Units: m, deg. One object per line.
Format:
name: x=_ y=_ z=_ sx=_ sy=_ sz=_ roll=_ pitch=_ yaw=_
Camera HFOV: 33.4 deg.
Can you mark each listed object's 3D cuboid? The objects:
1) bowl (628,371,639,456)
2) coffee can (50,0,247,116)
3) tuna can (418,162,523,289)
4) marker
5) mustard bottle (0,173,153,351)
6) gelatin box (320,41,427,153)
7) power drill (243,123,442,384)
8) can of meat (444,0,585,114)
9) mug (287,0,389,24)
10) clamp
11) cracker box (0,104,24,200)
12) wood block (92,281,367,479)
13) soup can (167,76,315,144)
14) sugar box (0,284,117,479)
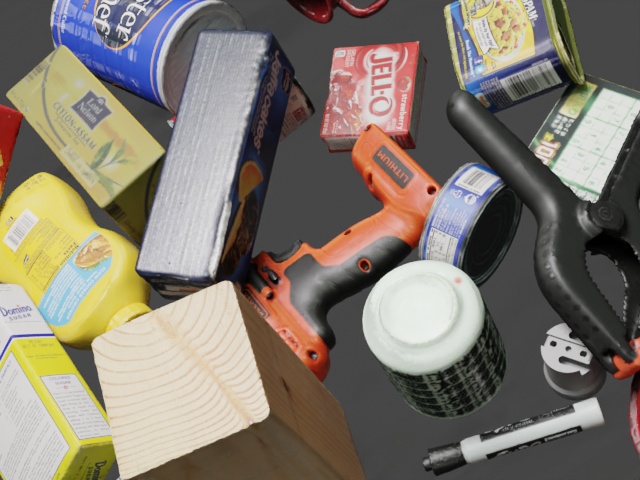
bowl: x=0.255 y=0.091 z=0.628 sx=0.162 sy=0.055 sz=0.162 roll=-16 pitch=59 yaw=28
coffee can: x=-0.147 y=-0.173 z=0.917 sx=0.140 sy=0.102 sz=0.102 roll=27 pitch=75 yaw=31
tuna can: x=0.106 y=-0.009 z=0.741 sx=0.034 sy=0.086 sz=0.086 roll=27 pitch=75 yaw=29
marker: x=0.125 y=0.130 z=0.698 sx=0.121 sy=0.020 sz=0.020 roll=-19 pitch=58 yaw=10
mustard bottle: x=-0.189 y=0.031 z=0.847 sx=0.192 sy=0.058 sz=0.096 roll=38 pitch=90 yaw=32
gelatin box: x=0.044 y=-0.115 z=0.856 sx=0.073 sy=0.030 sz=0.089 roll=0 pitch=63 yaw=20
power drill: x=-0.005 y=0.001 z=0.797 sx=0.187 sy=0.057 sz=0.185 roll=-42 pitch=55 yaw=-1
can of meat: x=0.147 y=-0.151 z=0.814 sx=0.084 sy=0.057 sz=0.102 roll=-20 pitch=55 yaw=24
mug: x=0.014 y=-0.238 z=0.906 sx=0.117 sy=0.093 sz=0.081 roll=44 pitch=78 yaw=11
clamp: x=0.166 y=-0.013 z=0.694 sx=0.164 sy=0.036 sz=0.210 roll=5 pitch=61 yaw=-14
cracker box: x=-0.347 y=-0.025 z=0.882 sx=0.164 sy=0.072 sz=0.214 roll=18 pitch=92 yaw=34
wood block: x=-0.044 y=0.120 z=0.657 sx=0.090 sy=0.206 sz=0.091 roll=-24 pitch=57 yaw=6
soup can: x=-0.063 y=-0.099 z=0.866 sx=0.102 sy=0.068 sz=0.069 roll=-38 pitch=56 yaw=-2
sugar box: x=-0.218 y=0.122 z=0.797 sx=0.176 sy=0.048 sz=0.093 roll=49 pitch=120 yaw=35
